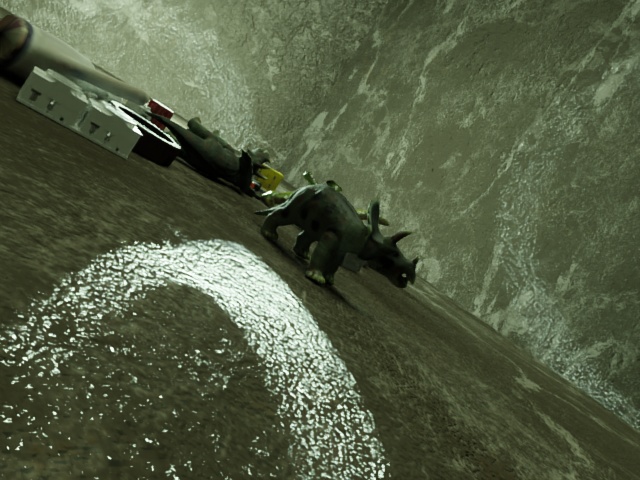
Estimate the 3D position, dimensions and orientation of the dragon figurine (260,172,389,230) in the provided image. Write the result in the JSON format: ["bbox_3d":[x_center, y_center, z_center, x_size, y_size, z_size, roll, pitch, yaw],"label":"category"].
[{"bbox_3d":[0.005,-0.082,1.625,0.411,0.119,0.248,23,41,9],"label":"dragon figurine"}]

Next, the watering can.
[{"bbox_3d":[-0.491,-0.328,0.977,0.349,0.104,0.222,17,-6,37],"label":"watering can"}]
